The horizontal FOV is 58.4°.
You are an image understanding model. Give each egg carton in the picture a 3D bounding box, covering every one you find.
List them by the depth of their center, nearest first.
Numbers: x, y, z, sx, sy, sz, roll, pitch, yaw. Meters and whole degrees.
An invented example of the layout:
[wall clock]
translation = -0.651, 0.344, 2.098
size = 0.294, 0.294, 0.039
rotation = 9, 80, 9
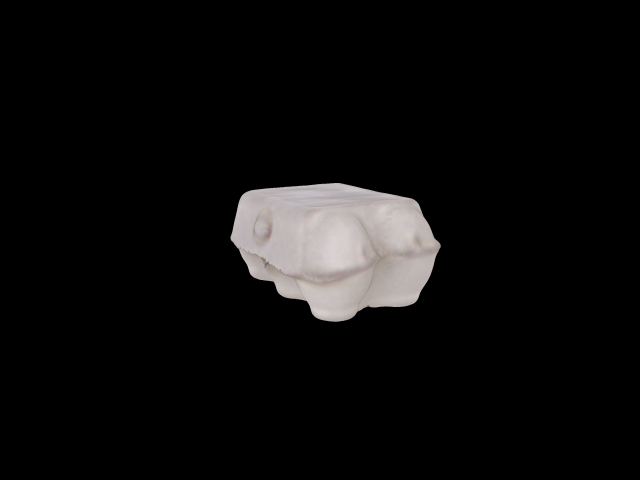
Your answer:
[egg carton]
translation = 0.004, 0.001, 0.400
size = 0.107, 0.069, 0.149
rotation = -8, 16, -30
